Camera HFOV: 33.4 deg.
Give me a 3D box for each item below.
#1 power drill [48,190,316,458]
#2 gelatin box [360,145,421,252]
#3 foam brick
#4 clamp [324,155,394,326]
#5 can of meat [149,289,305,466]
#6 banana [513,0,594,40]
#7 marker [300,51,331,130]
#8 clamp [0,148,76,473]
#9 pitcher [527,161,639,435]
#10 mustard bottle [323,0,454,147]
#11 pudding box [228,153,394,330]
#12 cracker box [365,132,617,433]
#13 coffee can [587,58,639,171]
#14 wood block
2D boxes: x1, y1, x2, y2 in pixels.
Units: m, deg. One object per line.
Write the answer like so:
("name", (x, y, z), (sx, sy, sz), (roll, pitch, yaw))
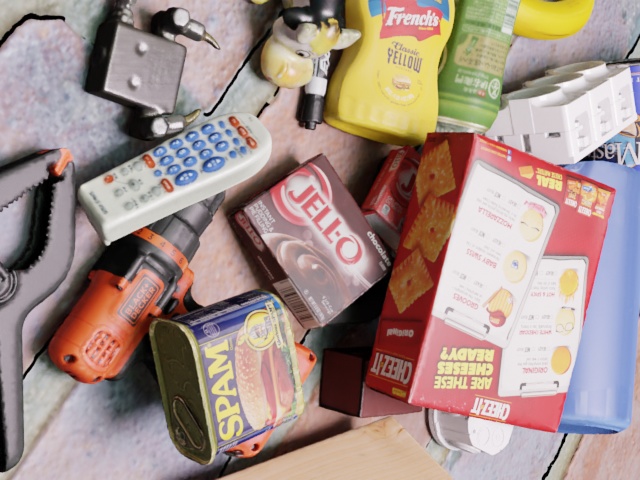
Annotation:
("power drill", (-0.086, 0.059, 0.792), (0.187, 0.057, 0.184), (46, 69, -31))
("gelatin box", (0.082, -0.024, 0.903), (0.089, 0.030, 0.073), (43, 60, -25))
("foam brick", (0.046, 0.121, 0.917), (0.078, 0.053, 0.051), (3, 92, -42))
("clamp", (0.043, 0.007, 0.914), (0.171, 0.039, 0.120), (-34, 99, -33))
("can of meat", (-0.063, 0.092, 0.741), (0.083, 0.058, 0.102), (-19, 106, -36))
("banana", (0.214, -0.228, 1.046), (0.197, 0.037, 0.069), (-16, 80, -42))
("marker", (0.000, -0.150, 0.871), (0.020, 0.020, 0.121), (8, 88, -42))
("clamp", (-0.224, 0.026, 0.678), (0.164, 0.036, 0.210), (32, 71, -39))
("pitcher", (0.241, 0.057, 1.003), (0.149, 0.145, 0.243), (9, 75, -15))
("mustard bottle", (0.065, -0.181, 0.898), (0.096, 0.058, 0.191), (13, 84, -24))
("pudding box", (-0.006, 0.001, 0.846), (0.089, 0.039, 0.113), (-37, 99, -29))
("cracker box", (0.140, 0.036, 0.871), (0.164, 0.072, 0.214), (16, 87, -32))
("coffee can", (0.327, -0.116, 1.109), (0.102, 0.103, 0.140), (-15, 104, -40))
("wood block", (-0.002, 0.224, 0.841), (0.205, 0.091, 0.090), (-11, 131, -41))
